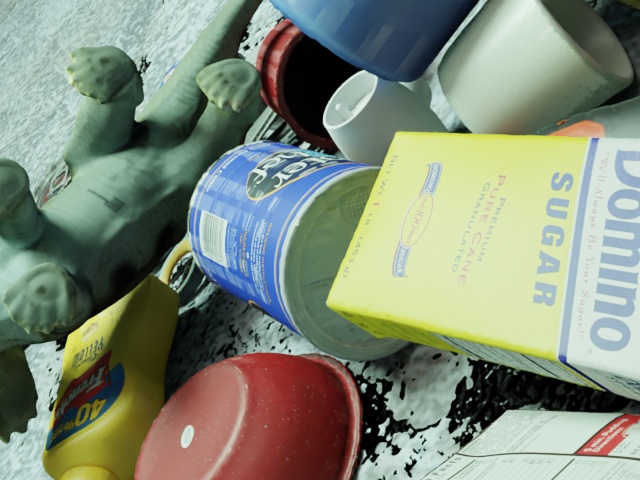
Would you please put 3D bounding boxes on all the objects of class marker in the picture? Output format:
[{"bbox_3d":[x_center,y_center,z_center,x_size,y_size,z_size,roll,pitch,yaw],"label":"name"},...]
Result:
[{"bbox_3d":[-0.052,-0.057,0.831,0.121,0.020,0.020,-41,30,19],"label":"marker"}]

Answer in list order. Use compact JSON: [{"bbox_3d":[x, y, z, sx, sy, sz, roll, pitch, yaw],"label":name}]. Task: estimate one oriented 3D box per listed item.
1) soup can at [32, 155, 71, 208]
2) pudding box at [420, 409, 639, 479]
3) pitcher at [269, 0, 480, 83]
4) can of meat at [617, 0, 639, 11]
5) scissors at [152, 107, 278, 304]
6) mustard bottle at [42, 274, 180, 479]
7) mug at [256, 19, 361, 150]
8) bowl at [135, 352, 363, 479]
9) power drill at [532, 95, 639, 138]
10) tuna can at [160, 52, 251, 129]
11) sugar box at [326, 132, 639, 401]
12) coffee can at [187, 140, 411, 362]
[{"bbox_3d":[-0.181,-0.022,0.889,0.069,0.102,0.068,-36,33,27],"label":"soup can"},{"bbox_3d":[0.088,0.099,0.391,0.089,0.039,0.114,-29,11,-37],"label":"pudding box"},{"bbox_3d":[0.075,-0.212,0.572,0.243,0.149,0.145,-56,45,18],"label":"pitcher"},{"bbox_3d":[0.181,-0.167,0.547,0.102,0.057,0.084,29,76,22],"label":"can of meat"},{"bbox_3d":[-0.075,-0.027,0.808,0.202,0.016,0.096,-41,46,21],"label":"scissors"},{"bbox_3d":[-0.146,0.115,0.731,0.096,0.058,0.191,-32,35,26],"label":"mustard bottle"},{"bbox_3d":[0.001,-0.127,0.745,0.093,0.117,0.082,-15,19,-14],"label":"mug"},{"bbox_3d":[-0.053,0.121,0.594,0.162,0.055,0.162,-36,32,27],"label":"bowl"},{"bbox_3d":[0.133,-0.013,0.481,0.188,0.057,0.184,-26,41,36],"label":"power drill"},{"bbox_3d":[-0.088,-0.114,0.879,0.034,0.086,0.086,-5,53,56],"label":"tuna can"},{"bbox_3d":[0.086,0.005,0.433,0.177,0.048,0.093,7,71,53],"label":"sugar box"},{"bbox_3d":[-0.004,0.001,0.610,0.103,0.102,0.140,-55,29,-7],"label":"coffee can"}]
